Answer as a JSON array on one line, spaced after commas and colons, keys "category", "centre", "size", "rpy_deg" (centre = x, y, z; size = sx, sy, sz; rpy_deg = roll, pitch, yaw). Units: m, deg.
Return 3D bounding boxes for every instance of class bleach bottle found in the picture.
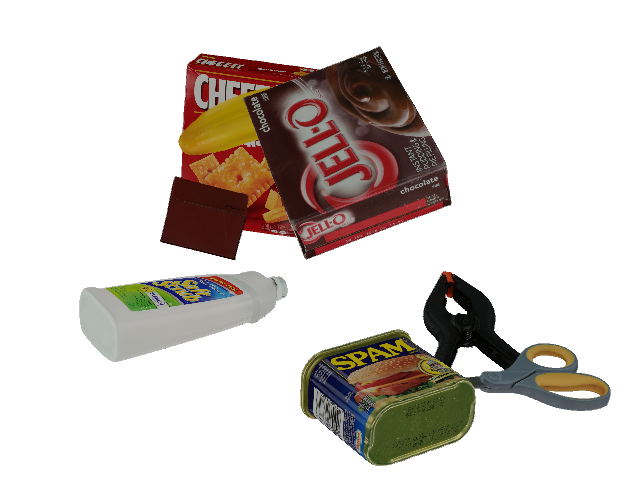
[{"category": "bleach bottle", "centre": [-0.155, 0.077, 1.291], "size": [0.250, 0.068, 0.103], "rpy_deg": [-12, 31, -34]}]

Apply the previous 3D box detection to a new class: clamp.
[{"category": "clamp", "centre": [0.168, 0.103, 1.162], "size": [0.120, 0.171, 0.039], "rpy_deg": [4, -44, -4]}]

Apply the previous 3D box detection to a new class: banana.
[{"category": "banana", "centre": [-0.009, -0.093, 0.827], "size": [0.197, 0.069, 0.037], "rpy_deg": [2, -41, -6]}]

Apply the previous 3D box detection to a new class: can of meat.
[{"category": "can of meat", "centre": [0.050, 0.114, 0.778], "size": [0.101, 0.057, 0.084], "rpy_deg": [-12, 27, -31]}]

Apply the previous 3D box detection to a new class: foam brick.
[{"category": "foam brick", "centre": [-0.115, -0.022, 1.057], "size": [0.078, 0.051, 0.053], "rpy_deg": [15, 26, -8]}]

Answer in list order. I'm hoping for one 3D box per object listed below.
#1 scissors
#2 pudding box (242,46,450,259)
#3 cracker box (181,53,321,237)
[{"category": "scissors", "centre": [0.157, 0.116, 0.951], "size": [0.201, 0.016, 0.096], "rpy_deg": [8, 27, -4]}, {"category": "pudding box", "centre": [0.013, -0.052, 0.615], "size": [0.090, 0.113, 0.039], "rpy_deg": [-20, -43, -2]}, {"category": "cracker box", "centre": [-0.092, -0.119, 1.372], "size": [0.164, 0.214, 0.072], "rpy_deg": [9, 23, 7]}]
